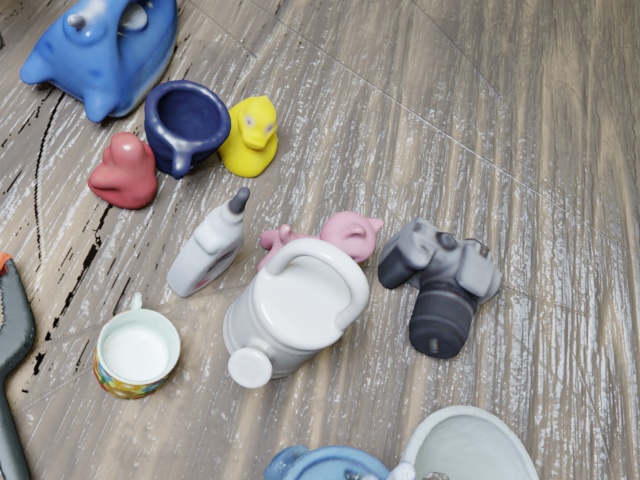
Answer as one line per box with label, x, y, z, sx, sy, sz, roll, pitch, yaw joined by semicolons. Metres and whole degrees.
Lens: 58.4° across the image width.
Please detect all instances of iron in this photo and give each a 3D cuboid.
iron;-0.221;-0.261;0.655;0.119;0.141;0.258;30;55;-9

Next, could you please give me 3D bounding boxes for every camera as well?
camera;0.144;0.060;0.689;0.143;0.100;0.137;31;54;-8

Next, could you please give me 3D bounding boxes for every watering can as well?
watering can;-0.022;0.067;0.544;0.101;0.193;0.173;23;56;-14

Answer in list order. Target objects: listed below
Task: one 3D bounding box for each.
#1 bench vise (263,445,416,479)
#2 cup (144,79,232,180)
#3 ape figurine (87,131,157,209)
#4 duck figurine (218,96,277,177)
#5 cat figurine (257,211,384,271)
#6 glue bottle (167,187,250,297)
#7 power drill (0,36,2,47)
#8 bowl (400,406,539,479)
bench vise;0.052;0.252;0.465;0.207;0.219;0.122;47;54;3
cup;-0.154;-0.102;0.631;0.092;0.094;0.117;11;60;-21
ape figurine;-0.202;-0.079;0.596;0.078;0.092;0.076;-29;79;-35
duck figurine;-0.080;-0.139;0.694;0.078;0.086;0.104;14;58;-19
cat figurine;0.006;0.002;0.640;0.128;0.117;0.067;7;61;-23
glue bottle;-0.099;-0.003;0.556;0.037;0.173;0.078;45;54;2
power drill;-0.364;-0.282;0.553;0.076;0.208;0.229;-28;78;-35
bowl;0.143;0.263;0.595;0.168;0.074;0.167;12;59;-21
